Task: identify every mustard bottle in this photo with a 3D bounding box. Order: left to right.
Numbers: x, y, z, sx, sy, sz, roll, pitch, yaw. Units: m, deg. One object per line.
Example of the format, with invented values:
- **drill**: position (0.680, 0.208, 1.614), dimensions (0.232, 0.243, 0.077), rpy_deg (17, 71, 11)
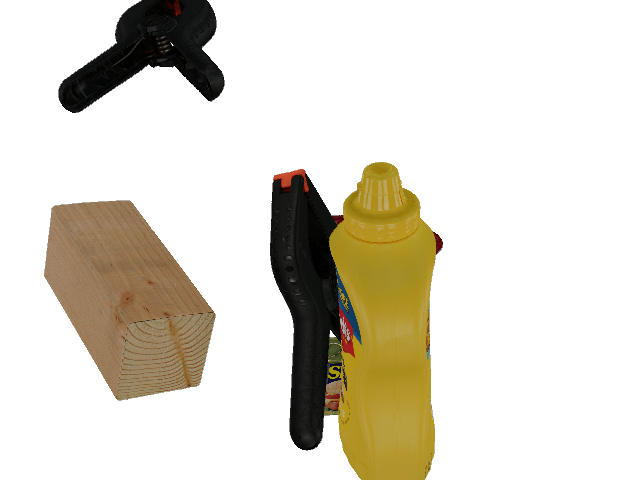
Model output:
- **mustard bottle**: position (0.036, 0.043, 0.606), dimensions (0.058, 0.192, 0.096), rpy_deg (-4, 33, -1)

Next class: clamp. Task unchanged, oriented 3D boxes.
- **clamp**: position (-0.113, -0.148, 0.807), dimensions (0.120, 0.039, 0.171), rpy_deg (6, 42, 12)
- **clamp**: position (0.004, 0.047, 0.862), dimensions (0.036, 0.210, 0.164), rpy_deg (-11, 1, 27)

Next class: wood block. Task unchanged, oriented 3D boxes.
- **wood block**: position (-0.194, 0.052, 1.054), dimensions (0.090, 0.091, 0.206), rpy_deg (-6, 35, -33)

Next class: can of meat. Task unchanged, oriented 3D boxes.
- **can of meat**: position (0.033, 0.173, 1.362), dimensions (0.102, 0.084, 0.057), rpy_deg (0, 24, -17)

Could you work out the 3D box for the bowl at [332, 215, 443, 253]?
- **bowl**: position (0.043, 0.022, 1.094), dimensions (0.162, 0.055, 0.162), rpy_deg (2, 17, -1)
